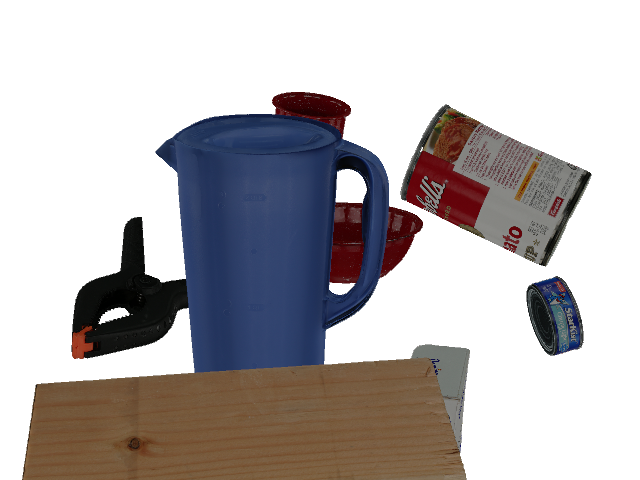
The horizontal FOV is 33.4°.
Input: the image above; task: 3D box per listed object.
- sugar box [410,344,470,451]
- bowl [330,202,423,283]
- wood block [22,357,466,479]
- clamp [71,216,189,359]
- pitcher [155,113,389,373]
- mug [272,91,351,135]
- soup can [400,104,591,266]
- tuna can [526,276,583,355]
[{"bbox_3d":[0.073,0.169,0.743,0.048,0.176,0.093,4,15,11],"label":"sugar box"},{"bbox_3d":[0.026,0.005,1.109,0.162,0.055,0.162,0,16,0],"label":"bowl"},{"bbox_3d":[-0.039,0.126,0.545,0.206,0.090,0.091,-3,36,-6],"label":"wood block"},{"bbox_3d":[-0.175,0.046,1.024,0.165,0.036,0.209,26,36,24],"label":"clamp"},{"bbox_3d":[-0.040,0.024,0.873,0.144,0.243,0.149,-13,24,-33],"label":"pitcher"},{"bbox_3d":[-0.010,-0.126,1.266,0.093,0.081,0.117,17,26,19],"label":"mug"},{"bbox_3d":[0.112,-0.035,0.680,0.102,0.068,0.068,27,6,13],"label":"soup can"},{"bbox_3d":[0.264,0.086,1.206,0.033,0.086,0.086,-15,1,-5],"label":"tuna can"}]
